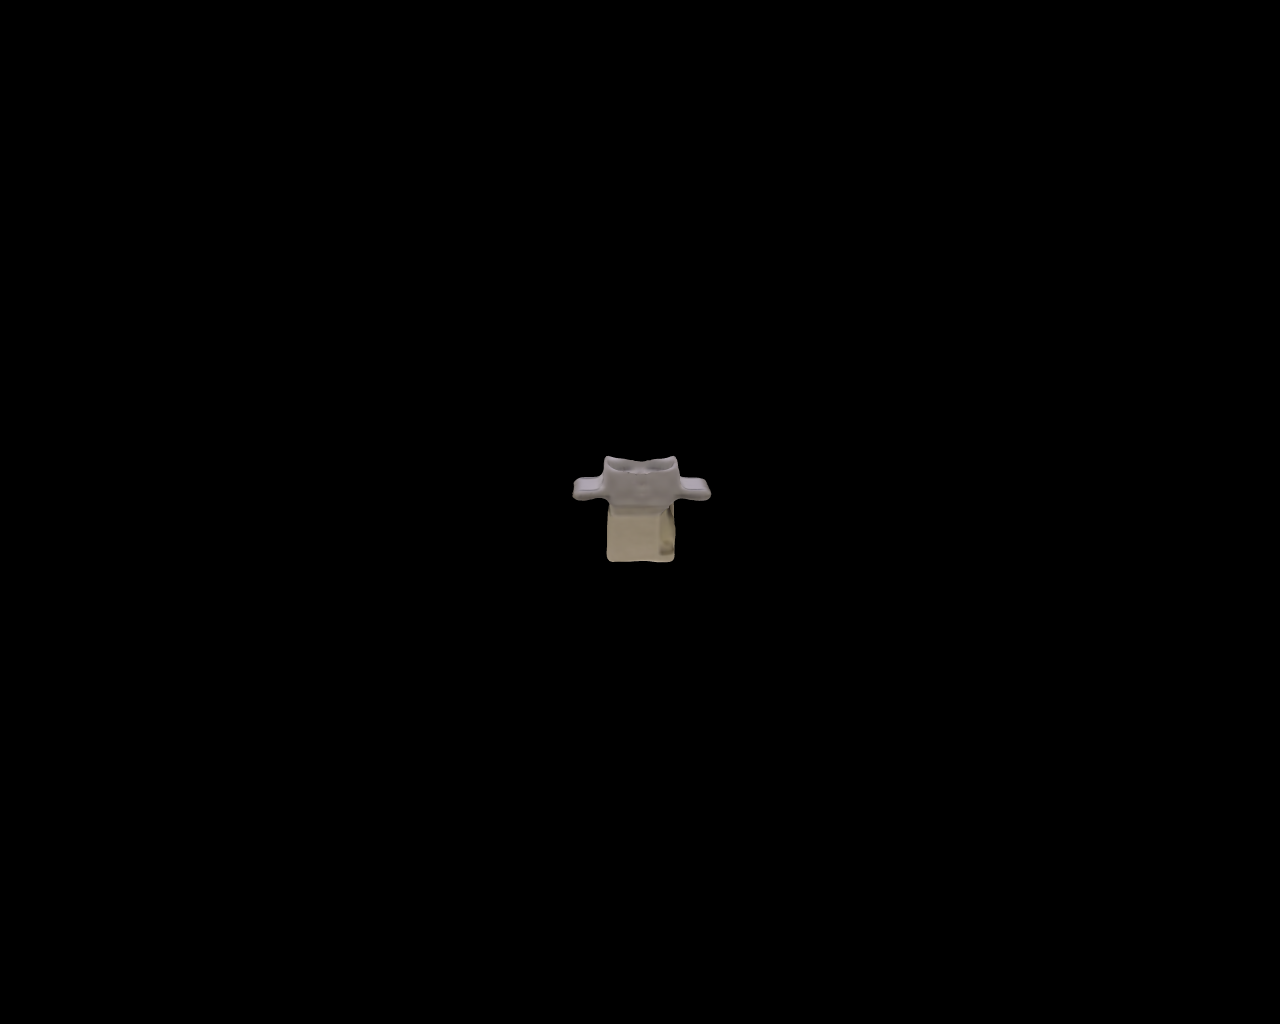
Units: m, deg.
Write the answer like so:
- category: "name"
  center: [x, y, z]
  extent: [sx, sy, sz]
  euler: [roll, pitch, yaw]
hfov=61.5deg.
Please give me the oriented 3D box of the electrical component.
- category: "electrical component"
  center: [0.001, -0.003, 0.650]
  extent: [0.081, 0.063, 0.042]
  euler: [0, 16, 0]
